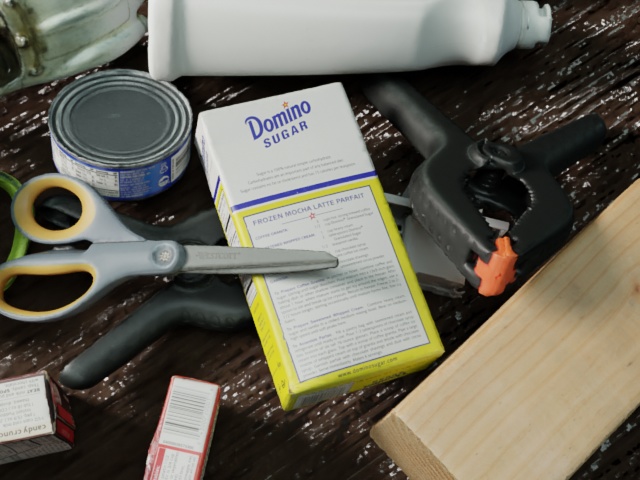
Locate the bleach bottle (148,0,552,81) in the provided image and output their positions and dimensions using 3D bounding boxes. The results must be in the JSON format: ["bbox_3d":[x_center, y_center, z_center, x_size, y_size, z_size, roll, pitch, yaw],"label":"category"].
[{"bbox_3d":[0.022,-0.138,0.671,0.250,0.068,0.102,2,33,-5],"label":"bleach bottle"}]

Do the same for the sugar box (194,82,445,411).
[{"bbox_3d":[-0.004,0.001,0.620,0.093,0.048,0.176,-14,70,-16],"label":"sugar box"}]

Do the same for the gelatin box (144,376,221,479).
[{"bbox_3d":[-0.079,0.125,0.590,0.030,0.073,0.089,13,73,-1],"label":"gelatin box"}]

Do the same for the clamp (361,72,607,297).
[{"bbox_3d":[0.110,-0.039,0.634,0.164,0.036,0.210,8,35,-8],"label":"clamp"}]

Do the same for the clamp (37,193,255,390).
[{"bbox_3d":[-0.087,0.012,0.643,0.171,0.039,0.120,-15,77,-18],"label":"clamp"}]

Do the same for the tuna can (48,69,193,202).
[{"bbox_3d":[-0.121,-0.064,0.649,0.086,0.034,0.086,4,48,-5],"label":"tuna can"}]

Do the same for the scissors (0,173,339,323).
[{"bbox_3d":[-0.095,-0.006,0.599,0.202,0.016,0.096,-14,72,9],"label":"scissors"}]

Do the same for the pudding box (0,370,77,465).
[{"bbox_3d":[-0.193,0.103,0.575,0.113,0.090,0.039,-12,75,-10],"label":"pudding box"}]

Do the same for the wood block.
[{"bbox_3d":[0.137,0.070,0.622,0.206,0.091,0.090,-41,81,-16],"label":"wood block"}]
